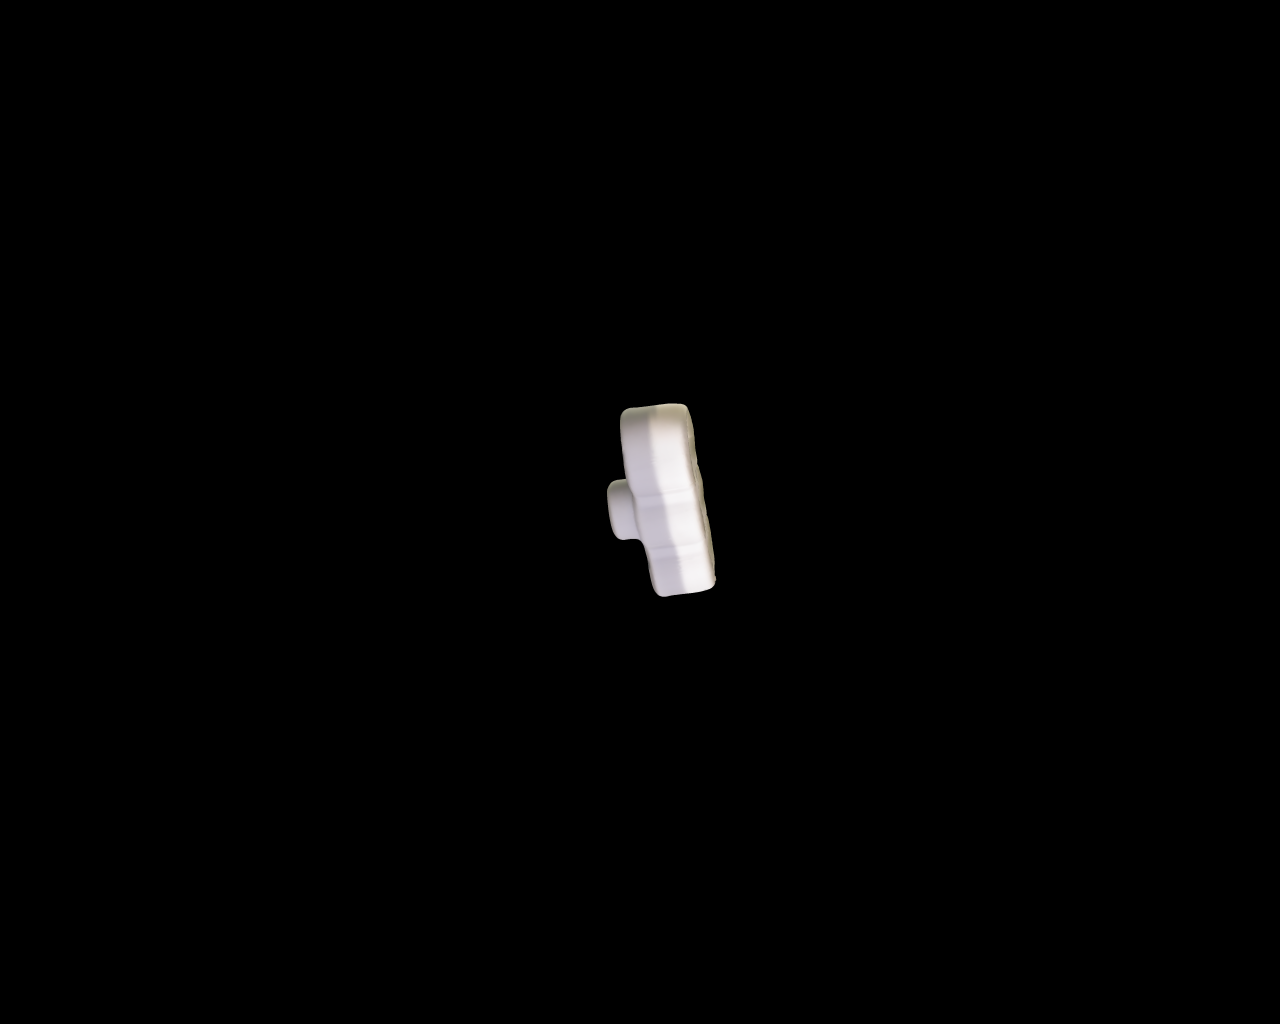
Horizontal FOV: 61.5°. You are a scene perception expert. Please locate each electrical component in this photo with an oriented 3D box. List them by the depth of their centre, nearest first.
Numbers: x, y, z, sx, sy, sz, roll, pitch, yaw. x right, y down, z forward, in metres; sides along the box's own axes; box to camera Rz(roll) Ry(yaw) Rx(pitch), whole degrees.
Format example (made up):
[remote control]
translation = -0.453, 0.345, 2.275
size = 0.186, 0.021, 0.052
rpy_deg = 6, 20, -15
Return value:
[electrical component]
translation = 0.001, -0.003, 0.650
size = 0.074, 0.138, 0.052
rpy_deg = -7, 43, 7
